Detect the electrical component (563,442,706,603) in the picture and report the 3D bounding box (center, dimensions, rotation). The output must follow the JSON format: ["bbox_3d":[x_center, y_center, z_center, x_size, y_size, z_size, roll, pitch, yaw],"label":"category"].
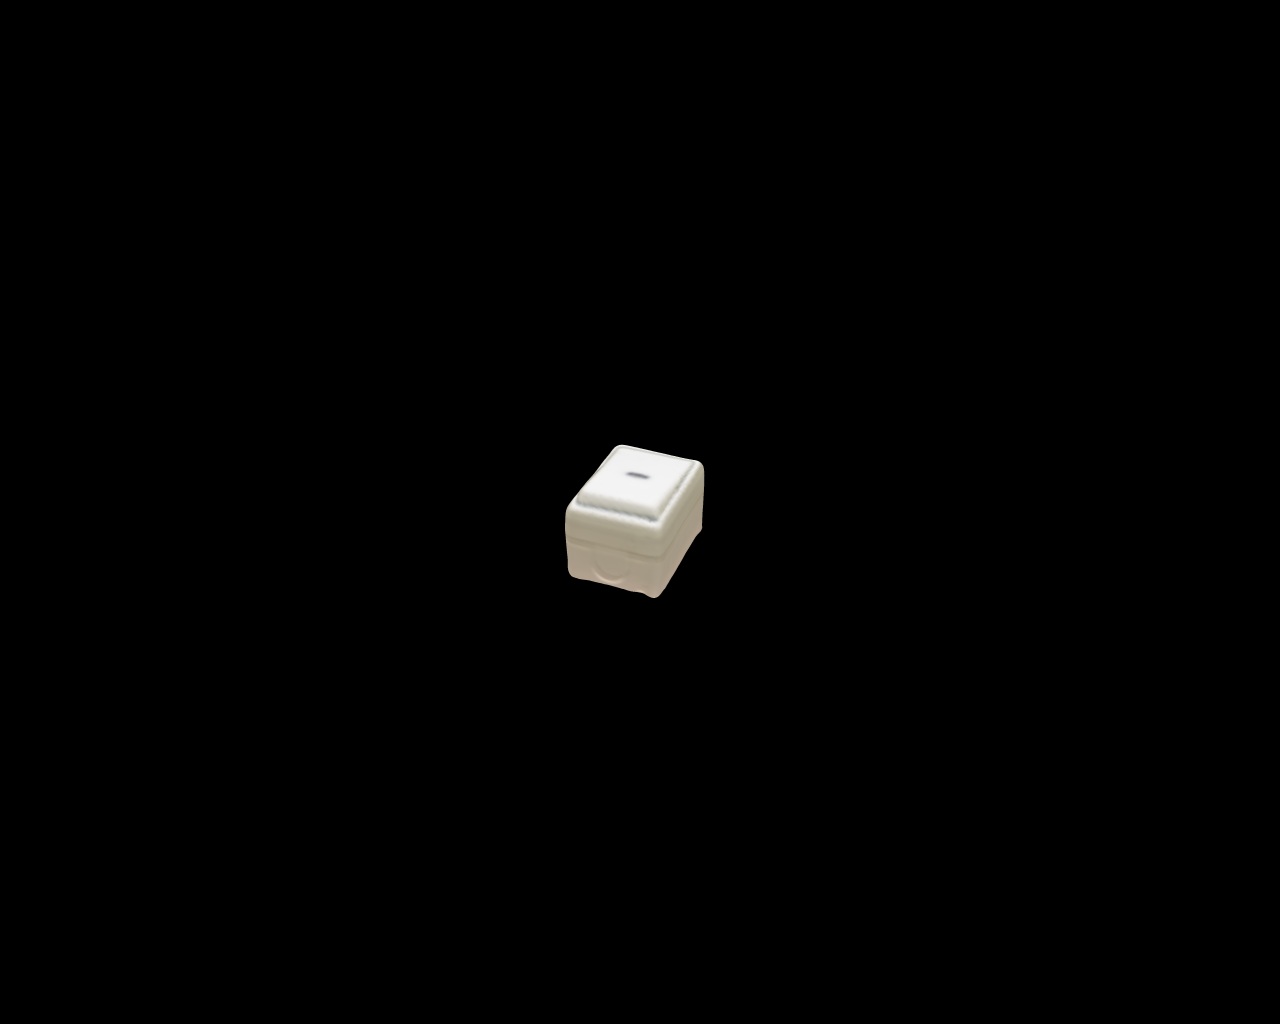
[{"bbox_3d":[0.001,-0.003,0.650,0.062,0.061,0.096,13,38,18],"label":"electrical component"}]
